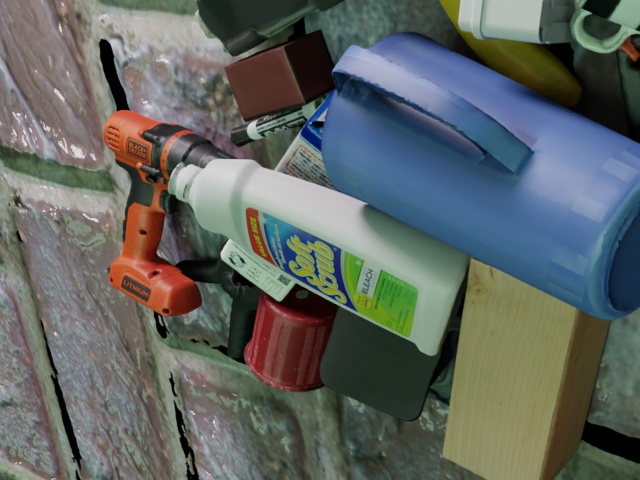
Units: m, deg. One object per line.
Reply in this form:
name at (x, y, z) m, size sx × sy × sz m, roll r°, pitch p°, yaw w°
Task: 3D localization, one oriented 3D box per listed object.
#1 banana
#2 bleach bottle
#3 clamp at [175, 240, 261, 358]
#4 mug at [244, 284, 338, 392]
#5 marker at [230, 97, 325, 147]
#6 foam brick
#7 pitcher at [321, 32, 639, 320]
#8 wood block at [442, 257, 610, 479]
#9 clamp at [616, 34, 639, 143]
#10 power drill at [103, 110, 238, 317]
banana at (0.118, -0.176, 0.761) m, size 0.070 × 0.037 × 0.198 m, roll -17°, pitch 103°, yaw 47°
bleach bottle at (-0.006, 0.001, 0.859) m, size 0.251 × 0.068 × 0.103 m, roll 22°, pitch 141°, yaw 12°
clamp at (-0.089, 0.037, 1.084) m, size 0.120 × 0.039 × 0.172 m, roll 44°, pitch 134°, yaw 7°
mug at (-0.010, 0.087, 1.016) m, size 0.117 × 0.093 × 0.081 m, roll 11°, pitch 123°, yaw 0°
marker at (-0.039, -0.105, 0.961) m, size 0.121 × 0.020 × 0.020 m, roll -14°, pitch 106°, yaw 46°
foam brick at (-0.032, -0.140, 0.909) m, size 0.078 × 0.052 × 0.051 m, roll -9°, pitch 109°, yaw 44°
pitcher at (0.119, -0.049, 0.722) m, size 0.243 × 0.149 × 0.145 m, roll 32°, pitch 130°, yaw 40°
wood block at (0.167, 0.095, 0.852) m, size 0.091 × 0.090 × 0.206 m, roll 24°, pitch 129°, yaw 29°
clamp at (0.276, -0.060, 0.683) m, size 0.165 × 0.036 × 0.210 m, roll -39°, pitch 80°, yaw 29°
power drill at (-0.149, -0.023, 1.062) m, size 0.185 × 0.057 × 0.188 m, roll 26°, pitch 117°, yaw 37°
